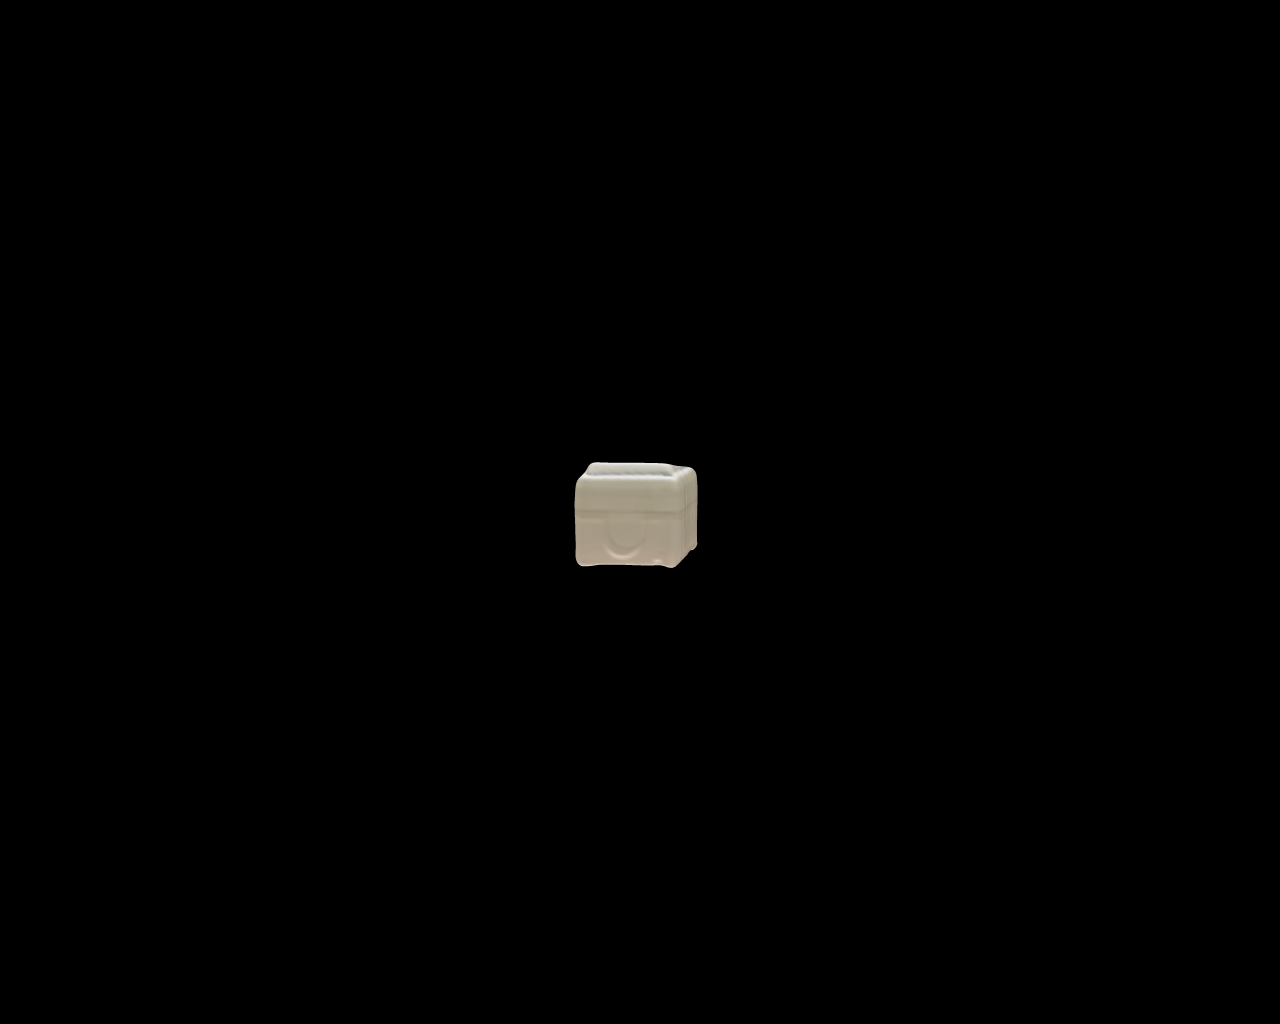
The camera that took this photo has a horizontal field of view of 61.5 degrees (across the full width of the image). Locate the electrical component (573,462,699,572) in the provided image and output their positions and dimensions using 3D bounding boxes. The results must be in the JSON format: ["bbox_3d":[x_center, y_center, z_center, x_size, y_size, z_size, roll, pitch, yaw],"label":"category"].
[{"bbox_3d":[0.001,-0.003,0.650,0.062,0.061,0.096,1,7,11],"label":"electrical component"}]
